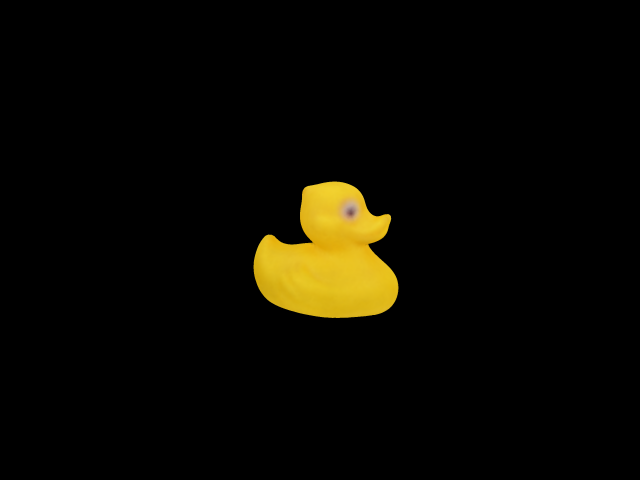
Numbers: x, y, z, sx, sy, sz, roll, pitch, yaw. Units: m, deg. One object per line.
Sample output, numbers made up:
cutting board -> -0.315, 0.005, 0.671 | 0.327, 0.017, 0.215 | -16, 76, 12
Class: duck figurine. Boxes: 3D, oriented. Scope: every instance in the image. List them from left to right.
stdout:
duck figurine -> 0.004, 0.001, 0.400 | 0.104, 0.086, 0.078 | 6, 19, 16
